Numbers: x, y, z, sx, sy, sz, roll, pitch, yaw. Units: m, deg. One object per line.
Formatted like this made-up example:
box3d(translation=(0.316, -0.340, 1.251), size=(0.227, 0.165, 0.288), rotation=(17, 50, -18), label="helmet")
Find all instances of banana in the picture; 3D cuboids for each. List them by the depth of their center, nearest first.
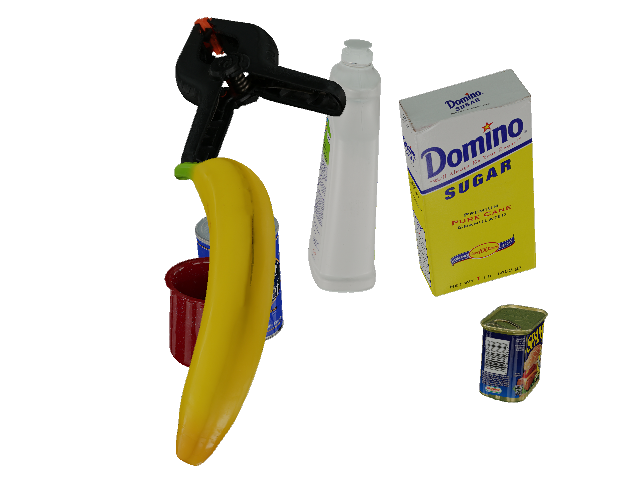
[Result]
box3d(translation=(-0.052, 0.024, 0.594), size=(0.037, 0.198, 0.070), rotation=(20, -41, -30), label="banana")

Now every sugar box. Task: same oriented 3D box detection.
box3d(translation=(0.119, -0.041, 0.838), size=(0.093, 0.176, 0.048), rotation=(-17, 44, -4), label="sugar box")

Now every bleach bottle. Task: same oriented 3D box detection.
box3d(translation=(0.029, -0.078, 1.097), size=(0.068, 0.251, 0.102), rotation=(-1, 28, -10), label="bleach bottle")

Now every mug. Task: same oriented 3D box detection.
box3d(translation=(-0.096, 0.077, 1.023), size=(0.117, 0.081, 0.093), rotation=(26, 33, 37), label="mug")

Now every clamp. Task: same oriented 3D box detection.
box3d(translation=(-0.051, -0.116, 0.771), size=(0.120, 0.171, 0.039), rotation=(-16, -45, 0), label="clamp")

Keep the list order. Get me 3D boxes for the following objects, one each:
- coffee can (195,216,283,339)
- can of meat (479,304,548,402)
box3d(translation=(-0.100, 0.045, 1.334), size=(0.103, 0.140, 0.103), rotation=(-2, 26, 1), label="coffee can")
box3d(translation=(0.214, 0.125, 1.193), size=(0.058, 0.084, 0.101), rotation=(8, 13, 25), label="can of meat")
